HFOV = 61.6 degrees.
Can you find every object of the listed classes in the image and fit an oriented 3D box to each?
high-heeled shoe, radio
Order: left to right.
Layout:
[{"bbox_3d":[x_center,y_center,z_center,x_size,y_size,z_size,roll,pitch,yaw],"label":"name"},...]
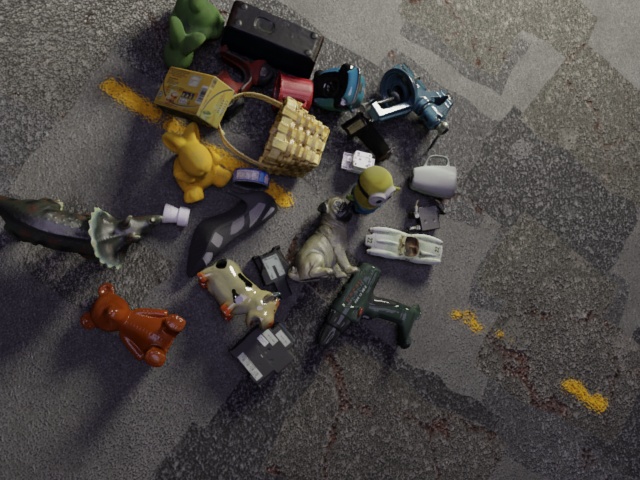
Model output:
[{"bbox_3d":[-0.202,-0.010,1.246,0.145,0.086,0.248,24,98,-40],"label":"high-heeled shoe"},{"bbox_3d":[-0.112,-0.466,1.262,0.230,0.131,0.073,18,83,-10],"label":"radio"}]

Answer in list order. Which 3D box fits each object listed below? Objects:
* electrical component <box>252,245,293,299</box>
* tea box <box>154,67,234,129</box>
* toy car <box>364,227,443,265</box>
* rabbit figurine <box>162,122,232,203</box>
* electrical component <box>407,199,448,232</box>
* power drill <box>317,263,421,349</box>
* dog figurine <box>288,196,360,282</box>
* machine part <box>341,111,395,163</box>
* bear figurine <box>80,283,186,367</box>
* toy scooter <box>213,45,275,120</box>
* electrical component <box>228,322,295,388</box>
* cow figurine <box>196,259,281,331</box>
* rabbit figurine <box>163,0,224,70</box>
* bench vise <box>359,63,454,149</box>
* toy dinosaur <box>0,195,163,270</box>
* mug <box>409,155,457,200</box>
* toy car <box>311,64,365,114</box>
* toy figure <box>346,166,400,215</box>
[{"bbox_3d":[-0.103,0.078,1.254,0.075,0.048,0.119,-28,92,-13],"label":"electrical component"},{"bbox_3d":[-0.280,-0.315,1.188,0.068,0.170,0.098,28,88,-52],"label":"tea box"},{"bbox_3d":[0.207,0.016,1.325,0.202,0.056,0.073,10,83,-12],"label":"toy car"},{"bbox_3d":[-0.269,-0.174,1.179,0.122,0.173,0.162,-23,94,-10],"label":"rabbit figurine"},{"bbox_3d":[0.270,-0.061,1.352,0.102,0.045,0.078,-3,84,-13],"label":"electrical component"},{"bbox_3d":[0.124,0.186,1.285,0.207,0.086,0.232,24,77,-2],"label":"power drill"},{"bbox_3d":[-0.003,-0.003,1.257,0.172,0.121,0.190,-4,79,-34],"label":"dog figurine"},{"bbox_3d":[0.120,-0.251,1.329,0.139,0.084,0.039,43,45,-15],"label":"machine part"},{"bbox_3d":[-0.400,0.175,1.140,0.196,0.132,0.120,34,71,-13],"label":"bear figurine"},{"bbox_3d":[-0.209,-0.380,1.262,0.135,0.075,0.184,44,75,-5],"label":"toy scooter"},{"bbox_3d":[-0.124,0.252,1.228,0.134,0.058,0.115,-38,95,-14],"label":"electrical component"},{"bbox_3d":[-0.172,0.122,1.201,0.127,0.085,0.195,-37,73,-16],"label":"cow figurine"},{"bbox_3d":[-0.296,-0.460,1.225,0.121,0.159,0.170,23,95,-19],"label":"rabbit figurine"},{"bbox_3d":[0.204,-0.329,1.316,0.240,0.129,0.223,-23,82,-31],"label":"bench vise"},{"bbox_3d":[-0.539,-0.030,1.095,0.405,0.192,0.131,13,80,-12],"label":"toy dinosaur"},{"bbox_3d":[0.282,-0.160,1.348,0.107,0.081,0.109,5,89,-2],"label":"mug"},{"bbox_3d":[0.052,-0.354,1.298,0.103,0.162,0.109,13,87,-46],"label":"toy car"},{"bbox_3d":[0.113,-0.111,1.254,0.089,0.180,0.082,45,75,-2],"label":"toy figure"}]
